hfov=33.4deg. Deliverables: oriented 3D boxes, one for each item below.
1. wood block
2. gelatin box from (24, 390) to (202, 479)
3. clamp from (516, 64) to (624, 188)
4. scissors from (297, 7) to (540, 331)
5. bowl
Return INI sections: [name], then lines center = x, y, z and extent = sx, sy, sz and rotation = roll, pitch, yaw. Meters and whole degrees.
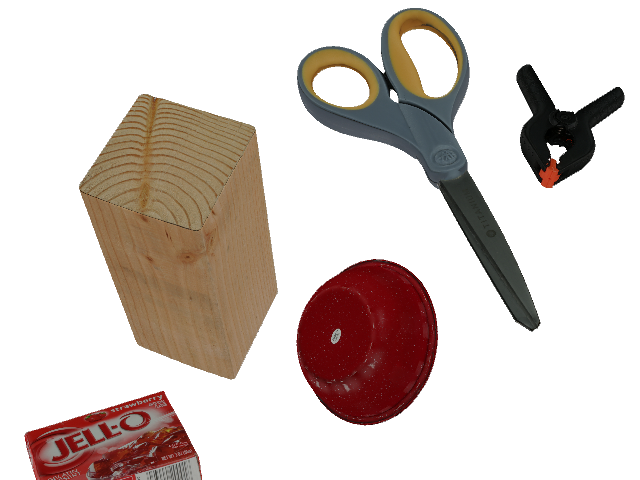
[wood block]
center = -0.095, 0.005, 0.772
extent = 0.090, 0.090, 0.206
rotation = 18, -31, 15
[gelatin box]
center = -0.122, 0.128, 0.625
extent = 0.089, 0.030, 0.073
rotation = -14, 27, -18
[clamp]
center = 0.252, -0.129, 1.156
extent = 0.120, 0.039, 0.171
rotation = 18, 48, 18
[scissors]
center = 0.039, -0.038, 0.501
extent = 0.096, 0.201, 0.016
rotation = -6, -39, 4
[bowl]
center = 0.030, 0.093, 1.015
extent = 0.162, 0.162, 0.055
rotation = 0, -11, 41
